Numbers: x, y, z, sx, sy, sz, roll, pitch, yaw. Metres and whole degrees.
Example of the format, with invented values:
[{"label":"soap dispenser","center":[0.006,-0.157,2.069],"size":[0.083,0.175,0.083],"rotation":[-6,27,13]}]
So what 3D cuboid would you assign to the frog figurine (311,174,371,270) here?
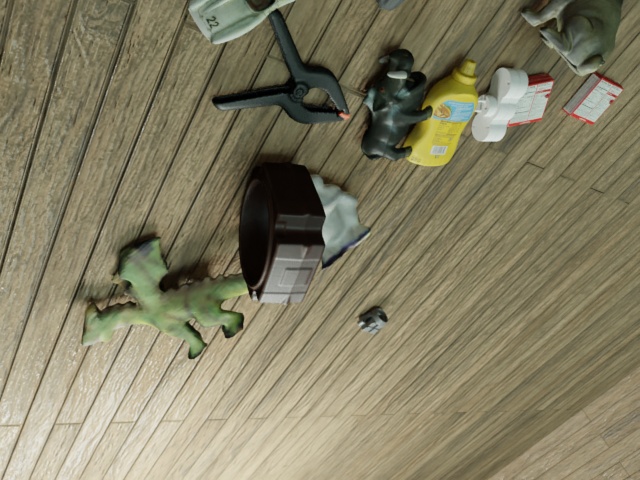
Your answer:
[{"label":"frog figurine","center":[0.003,-0.048,0.949],"size":[0.136,0.125,0.158],"rotation":[-33,101,21]}]

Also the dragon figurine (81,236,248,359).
[{"label":"dragon figurine","center":[-0.260,0.089,0.949],"size":[0.408,0.125,0.238],"rotation":[-34,129,8]}]
